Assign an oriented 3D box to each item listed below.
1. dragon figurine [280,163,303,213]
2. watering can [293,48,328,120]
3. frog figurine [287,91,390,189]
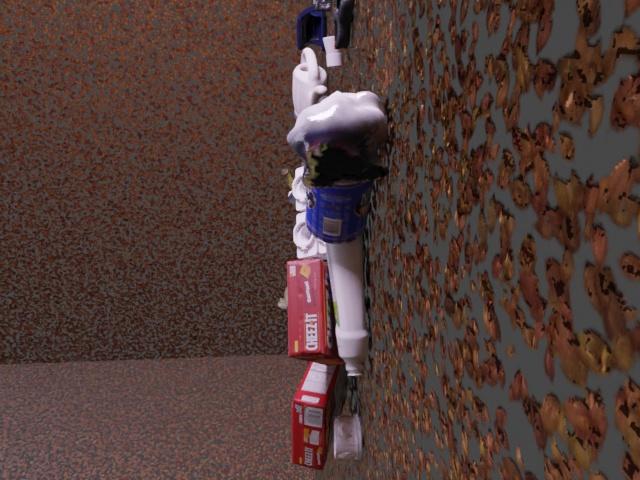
[{"bbox_3d":[0.004,-0.071,1.415,0.122,0.418,0.238,-22,-28,6],"label":"dragon figurine"},{"bbox_3d":[-0.024,-0.429,1.524,0.104,0.219,0.356,-5,39,-7],"label":"watering can"},{"bbox_3d":[0.023,-0.158,0.688,0.136,0.163,0.121,-23,-40,31],"label":"frog figurine"}]
